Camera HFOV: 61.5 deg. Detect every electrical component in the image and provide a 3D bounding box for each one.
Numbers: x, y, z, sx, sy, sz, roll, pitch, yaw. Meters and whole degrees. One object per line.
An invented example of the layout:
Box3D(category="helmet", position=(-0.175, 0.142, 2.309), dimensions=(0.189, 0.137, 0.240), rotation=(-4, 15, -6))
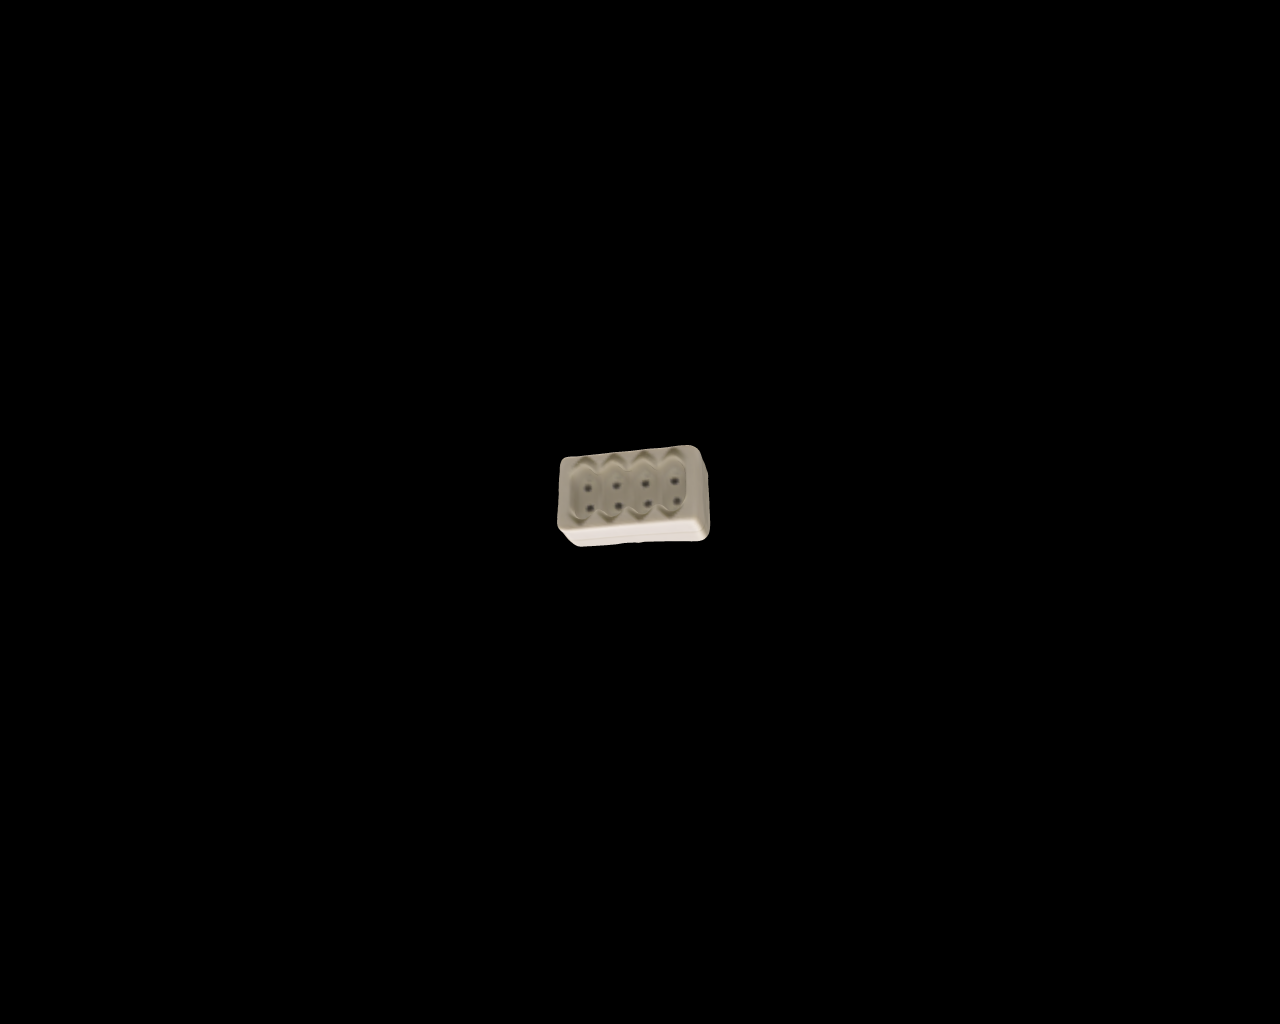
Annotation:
Box3D(category="electrical component", position=(0.001, -0.003, 0.650), dimensions=(0.083, 0.047, 0.075), rotation=(-4, -19, 12))
